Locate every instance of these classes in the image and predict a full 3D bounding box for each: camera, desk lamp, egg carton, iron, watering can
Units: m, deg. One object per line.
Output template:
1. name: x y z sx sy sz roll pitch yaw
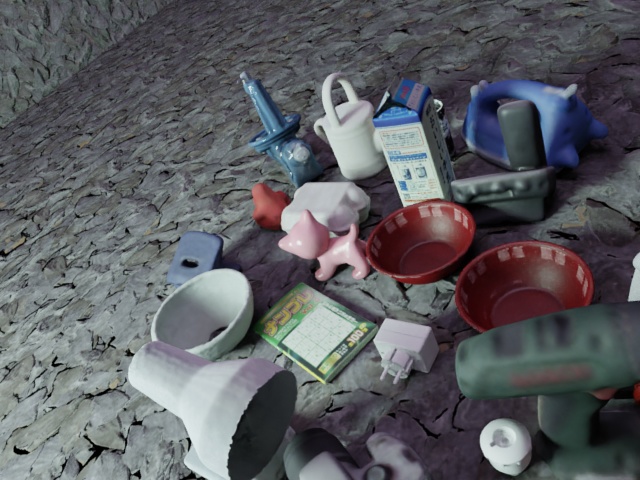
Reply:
1. camera: 0.026 0.246 0.594 0.143 0.101 0.136 -35 38 -11
2. desk lamp: -0.107 0.200 0.634 0.202 0.214 0.118 7 48 37
3. egg carton: 0.010 -0.048 0.983 0.149 0.070 0.107 2 45 32
4. iron: 0.315 -0.202 0.925 0.119 0.142 0.257 -42 39 -19
5. watering can: 0.063 -0.217 1.050 0.172 0.194 0.101 -11 39 19

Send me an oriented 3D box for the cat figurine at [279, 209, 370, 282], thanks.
1. cat figurine: 0.008 0.003 0.882 0.127 0.118 0.067 -8 41 23

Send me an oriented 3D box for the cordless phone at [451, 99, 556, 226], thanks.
1. cordless phone: 0.255 -0.116 0.821 0.147 0.185 0.094 -9 40 22

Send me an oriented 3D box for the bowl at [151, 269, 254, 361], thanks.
1. bowl: -0.166 0.127 0.874 0.167 0.075 0.167 -16 38 13

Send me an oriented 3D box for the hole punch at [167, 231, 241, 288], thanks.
1. hole punch: -0.206 0.047 0.981 0.108 0.091 0.101 7 48 36

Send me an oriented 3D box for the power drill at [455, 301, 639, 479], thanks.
1. power drill: 0.246 0.133 0.507 0.229 0.209 0.075 -9 40 22

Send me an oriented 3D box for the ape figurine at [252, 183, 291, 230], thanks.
1. ape figurine: -0.094 -0.067 1.050 0.078 0.092 0.076 -34 37 -10

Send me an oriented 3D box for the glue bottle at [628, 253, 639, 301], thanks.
1. glue bottle: 0.357 0.029 0.596 0.078 0.173 0.037 -33 37 -9

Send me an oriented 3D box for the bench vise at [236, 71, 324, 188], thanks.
1. bench vise: -0.074 -0.225 1.120 0.206 0.220 0.122 21 57 45
